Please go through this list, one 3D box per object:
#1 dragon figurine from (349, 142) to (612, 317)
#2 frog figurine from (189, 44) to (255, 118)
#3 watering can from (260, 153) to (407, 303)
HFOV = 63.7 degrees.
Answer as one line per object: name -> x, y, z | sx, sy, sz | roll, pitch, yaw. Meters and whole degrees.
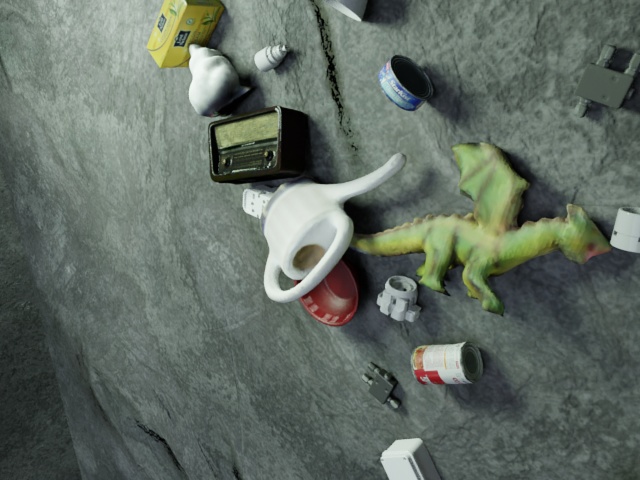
dragon figurine -> 0.220, -0.033, 0.799 | 0.413, 0.122, 0.241 | 23, 101, 34
frog figurine -> -0.231, -0.338, 1.064 | 0.159, 0.124, 0.136 | 54, 152, -2
watering can -> 0.003, -0.047, 0.936 | 0.345, 0.103, 0.228 | -51, 38, 10
